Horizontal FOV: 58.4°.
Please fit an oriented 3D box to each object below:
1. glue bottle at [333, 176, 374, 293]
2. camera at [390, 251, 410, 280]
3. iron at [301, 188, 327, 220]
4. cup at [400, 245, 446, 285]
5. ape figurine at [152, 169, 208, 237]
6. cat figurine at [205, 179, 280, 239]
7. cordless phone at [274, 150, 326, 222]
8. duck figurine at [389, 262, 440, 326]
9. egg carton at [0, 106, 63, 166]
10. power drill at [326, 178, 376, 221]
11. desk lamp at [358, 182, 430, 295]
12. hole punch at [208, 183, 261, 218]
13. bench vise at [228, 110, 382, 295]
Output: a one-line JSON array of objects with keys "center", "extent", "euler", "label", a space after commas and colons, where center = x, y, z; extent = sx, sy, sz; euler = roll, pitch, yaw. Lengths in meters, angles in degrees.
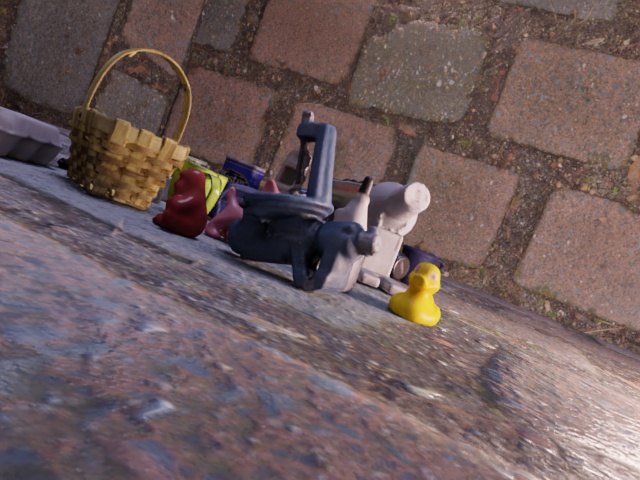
[{"center": [0.042, -0.014, 0.853], "extent": [0.077, 0.173, 0.037], "euler": [23, 4, 33], "label": "glue bottle"}, {"center": [0.138, 0.033, 1.352], "extent": [0.144, 0.101, 0.136], "euler": [18, 4, -44], "label": "camera"}, {"center": [-0.025, -0.063, 1.542], "extent": [0.259, 0.141, 0.118], "euler": [20, 3, -25], "label": "iron"}, {"center": [0.252, 0.075, 1.458], "extent": [0.118, 0.095, 0.091], "euler": [21, 3, -3], "label": "cup"}, {"center": [-0.185, -0.055, 0.790], "extent": [0.076, 0.092, 0.078], "euler": [21, 3, 2], "label": "ape figurine"}, {"center": [-0.099, -0.041, 0.884], "extent": [0.127, 0.118, 0.067], "euler": [23, 3, 23], "label": "cat figurine"}, {"center": [-0.036, -0.058, 0.980], "extent": [0.147, 0.185, 0.094], "euler": [23, 4, 27], "label": "cordless phone"}, {"center": [0.152, 0.076, 0.853], "extent": [0.077, 0.086, 0.105], "euler": [23, 3, 24], "label": "duck figurine"}, {"center": [-0.492, -0.170, 0.916], "extent": [0.107, 0.069, 0.150], "euler": [22, 3, 9], "label": "egg carton"}, {"center": [0.075, -0.054, 1.429], "extent": [0.230, 0.208, 0.075], "euler": [21, 3, -11], "label": "power drill"}, {"center": [0.138, -0.014, 1.123], "extent": [0.118, 0.213, 0.203], "euler": [21, 3, -12], "label": "desk lamp"}, {"center": [-0.167, -0.069, 1.157], "extent": [0.109, 0.091, 0.100], "euler": [20, 3, -26], "label": "hole punch"}, {"center": [-0.002, -0.050, 0.754], "extent": [0.207, 0.220, 0.122], "euler": [22, 3, 12], "label": "bench vise"}]
